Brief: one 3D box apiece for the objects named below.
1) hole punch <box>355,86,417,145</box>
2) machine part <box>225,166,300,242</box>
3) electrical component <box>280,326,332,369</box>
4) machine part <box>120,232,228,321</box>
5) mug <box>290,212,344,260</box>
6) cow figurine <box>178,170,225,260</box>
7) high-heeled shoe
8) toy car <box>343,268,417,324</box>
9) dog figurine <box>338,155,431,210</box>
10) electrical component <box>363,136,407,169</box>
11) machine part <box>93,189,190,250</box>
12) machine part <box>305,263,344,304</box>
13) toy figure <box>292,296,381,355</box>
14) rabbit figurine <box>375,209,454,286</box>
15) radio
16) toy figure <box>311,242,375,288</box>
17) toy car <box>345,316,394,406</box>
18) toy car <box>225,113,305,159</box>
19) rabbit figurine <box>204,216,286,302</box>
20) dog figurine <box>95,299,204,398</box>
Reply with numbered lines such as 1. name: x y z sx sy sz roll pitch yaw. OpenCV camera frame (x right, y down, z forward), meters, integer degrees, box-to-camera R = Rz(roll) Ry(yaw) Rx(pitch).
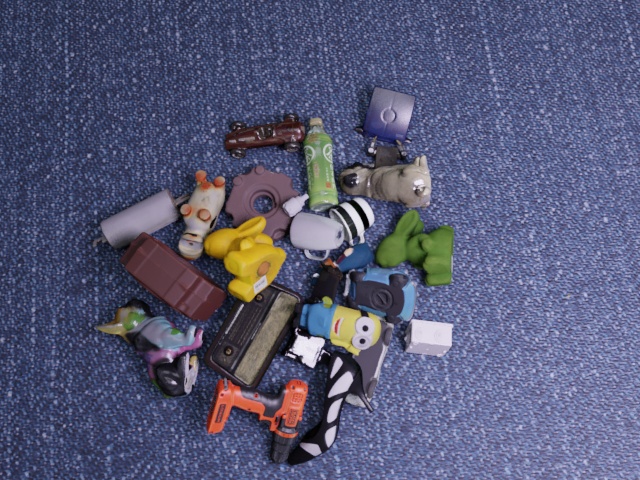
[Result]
1. hole punch: 0.165 -0.297 1.284 0.142 0.092 0.115 15 80 1
2. machine part: -0.132 -0.083 1.248 0.179 0.056 0.179 0 77 0
3. electrical component: -0.017 0.239 1.164 0.119 0.048 0.075 23 78 -11
4. machine part: -0.306 0.082 1.132 0.201 0.201 0.087 37 81 9
5. mug: -0.002 -0.004 1.200 0.107 0.081 0.109 7 111 29
6. cow figurine: -0.271 -0.044 1.218 0.086 0.127 0.195 12 62 3
7. high-heeled shoe: -0.004 0.345 1.102 0.249 0.086 0.145 -39 81 9
8. toy car: 0.138 0.109 1.170 0.162 0.103 0.109 10 106 21
9. dog figurine: 0.141 -0.121 1.197 0.191 0.172 0.121 -4 97 -2
10. electrical component: 0.155 -0.200 1.279 0.102 0.045 0.078 13 75 4
11. machine part: -0.408 -0.047 1.232 0.243 0.079 0.079 -29 77 -5
12. machine part: 0.013 0.118 1.172 0.084 0.039 0.138 12 112 -3
13. toy figure: 0.037 0.169 1.114 0.180 0.089 0.082 13 120 12
14. rabbit figurine: 0.207 0.014 1.191 0.170 0.121 0.159 2 71 17
15. radio: -0.142 0.196 1.166 0.131 0.073 0.229 28 77 7
16. toy figure: 0.048 0.060 1.203 0.154 0.058 0.064 -28 100 1
17. toy car: 0.101 0.254 1.159 0.074 0.056 0.201 17 75 12
18. toy car: -0.135 -0.248 1.278 0.202 0.053 0.089 -3 78 13
19. rabbit figurine: -0.168 0.019 1.137 0.173 0.121 0.162 24 57 32
20. dog figurine: -0.368 0.228 1.148 0.219 0.108 0.191 8 79 7
